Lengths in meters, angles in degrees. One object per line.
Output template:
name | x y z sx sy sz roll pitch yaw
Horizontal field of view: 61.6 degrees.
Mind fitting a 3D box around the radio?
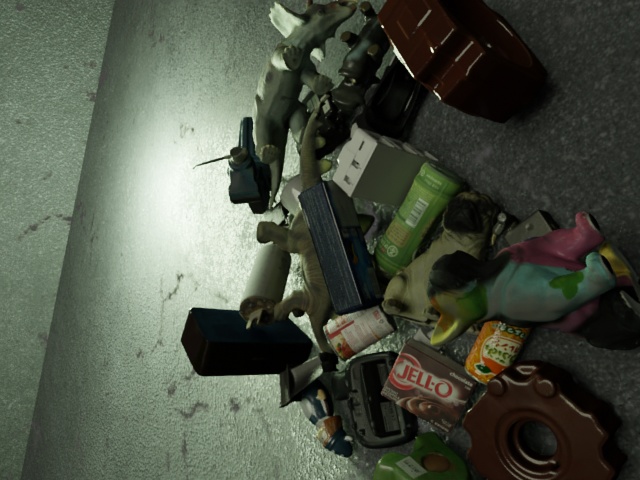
radio | -0.141 0.192 1.023 0.131 0.229 0.073 37 111 50

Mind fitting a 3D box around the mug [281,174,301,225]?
mug | -0.020 -0.058 1.034 0.107 0.080 0.109 42 112 33

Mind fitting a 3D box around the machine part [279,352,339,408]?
machine part | -0.027 0.241 0.954 0.139 0.039 0.084 -36 33 32

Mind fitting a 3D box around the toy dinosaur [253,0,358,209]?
toy dinosaur | -0.068 -0.275 1.019 0.404 0.131 0.192 -63 29 28

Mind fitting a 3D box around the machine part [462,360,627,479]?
machine part | 0.258 0.236 0.634 0.180 0.056 0.179 3 95 40

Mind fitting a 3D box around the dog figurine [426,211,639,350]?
dog figurine | 0.231 0.069 0.609 0.219 0.191 0.108 -29 30 36

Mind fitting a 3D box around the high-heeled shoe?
high-heeled shoe | 0.125 -0.226 0.852 0.145 0.086 0.248 -35 35 66

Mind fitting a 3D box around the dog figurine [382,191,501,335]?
dog figurine | 0.173 0.028 0.784 0.172 0.121 0.190 1 71 48

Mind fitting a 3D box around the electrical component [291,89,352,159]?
electrical component | 0.003 -0.230 1.052 0.134 0.058 0.115 -38 58 41

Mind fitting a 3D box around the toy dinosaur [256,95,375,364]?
toy dinosaur | -0.002 -0.003 0.941 0.199 0.105 0.470 -7 98 29

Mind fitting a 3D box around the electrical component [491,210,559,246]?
electrical component | 0.269 0.005 0.693 0.078 0.045 0.102 -42 54 41

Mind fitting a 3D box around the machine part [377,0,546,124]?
machine part | 0.187 -0.257 0.715 0.087 0.201 0.201 -50 49 39

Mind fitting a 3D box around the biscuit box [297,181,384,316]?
biscuit box | 0.032 0.012 0.828 0.063 0.059 0.202 -25 78 41

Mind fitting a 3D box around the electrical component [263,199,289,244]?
electrical component | -0.089 -0.032 1.140 0.119 0.047 0.075 -37 56 40

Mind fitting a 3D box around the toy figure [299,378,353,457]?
toy figure | 0.007 0.318 0.957 0.155 0.058 0.064 58 171 39

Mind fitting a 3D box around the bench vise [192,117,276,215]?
bench vise | -0.152 -0.171 1.137 0.129 0.223 0.240 -11 63 16

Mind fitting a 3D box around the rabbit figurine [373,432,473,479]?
rabbit figurine | 0.164 0.377 0.733 0.159 0.121 0.170 17 115 44

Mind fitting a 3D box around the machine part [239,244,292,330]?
machine part | -0.104 0.085 1.056 0.079 0.079 0.243 -52 14 32

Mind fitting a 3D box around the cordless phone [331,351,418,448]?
cordless phone | 0.070 0.269 0.885 0.184 0.089 0.146 -40 55 54

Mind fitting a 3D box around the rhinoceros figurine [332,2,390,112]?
rhinoceros figurine | 0.075 -0.311 0.922 0.073 0.112 0.190 23 79 12
